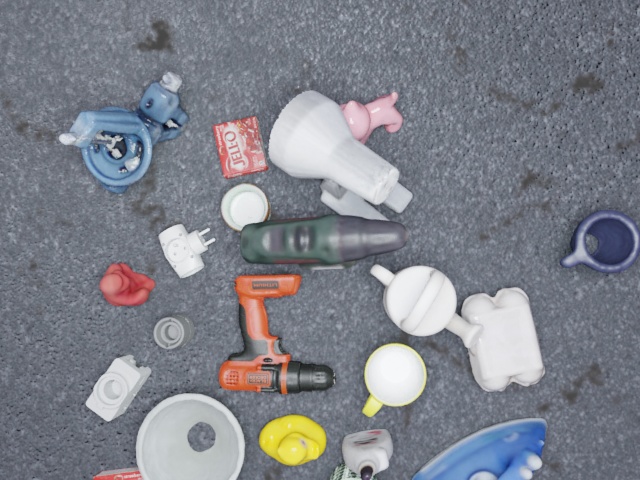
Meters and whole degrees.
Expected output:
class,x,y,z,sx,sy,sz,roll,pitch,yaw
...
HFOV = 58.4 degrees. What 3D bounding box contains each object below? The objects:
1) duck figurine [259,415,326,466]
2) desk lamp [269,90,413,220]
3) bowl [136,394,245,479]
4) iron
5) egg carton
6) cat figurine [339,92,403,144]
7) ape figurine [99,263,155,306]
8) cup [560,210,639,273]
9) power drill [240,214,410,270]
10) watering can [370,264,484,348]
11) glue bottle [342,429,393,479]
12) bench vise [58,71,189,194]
class,x,y,z,sx,sy,sz,roll,pitch,yaw
duck figurine,-0.044,0.314,0.875,0.104,0.086,0.077,5,86,4
desk lamp,0.038,-0.104,0.834,0.203,0.213,0.118,36,89,6
bowl,-0.192,0.316,0.890,0.167,0.075,0.167,0,86,4
iron,0.242,0.354,0.825,0.258,0.141,0.118,-39,84,1
egg carton,0.276,0.152,0.872,0.107,0.069,0.150,-13,85,3
cat figurine,0.066,-0.191,0.886,0.128,0.118,0.067,-28,84,2
ape figurine,-0.315,0.072,0.907,0.076,0.092,0.078,-26,85,2
cup,0.405,0.012,0.861,0.117,0.095,0.091,-29,84,2
power drill,0.008,0.003,0.831,0.229,0.208,0.076,-3,86,4
watering can,0.152,0.089,0.823,0.172,0.194,0.101,12,87,5
glue bottle,0.068,0.313,0.823,0.078,0.173,0.037,-15,85,3
bench vise,-0.299,-0.178,0.859,0.121,0.220,0.207,21,88,5
